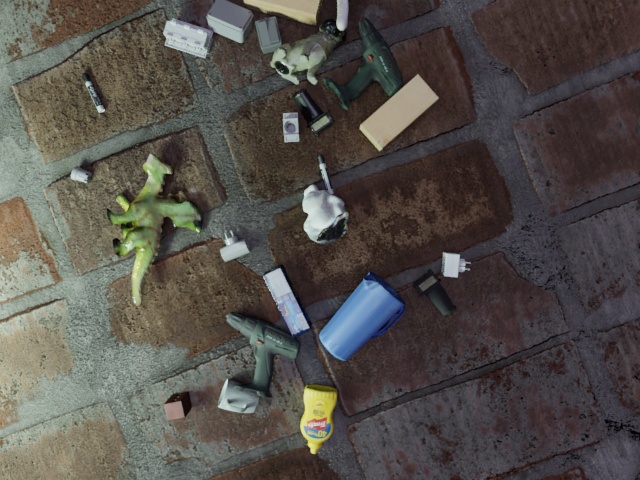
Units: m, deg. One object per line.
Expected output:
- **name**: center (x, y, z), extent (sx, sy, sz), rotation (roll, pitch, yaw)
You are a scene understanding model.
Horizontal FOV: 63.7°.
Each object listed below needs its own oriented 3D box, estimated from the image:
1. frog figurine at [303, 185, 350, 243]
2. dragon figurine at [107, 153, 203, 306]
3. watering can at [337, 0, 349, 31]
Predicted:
- **frog figurine**: center (0.004, -0.074, 1.464), extent (0.136, 0.122, 0.162), rotation (-50, -126, 13)
- **dragon figurine**: center (-0.456, -0.039, 1.466), extent (0.243, 0.409, 0.122), rotation (-13, -177, -6)
- **watering can**: center (0.068, -0.711, 1.368), extent (0.225, 0.104, 0.347), rotation (-155, -100, -72)
